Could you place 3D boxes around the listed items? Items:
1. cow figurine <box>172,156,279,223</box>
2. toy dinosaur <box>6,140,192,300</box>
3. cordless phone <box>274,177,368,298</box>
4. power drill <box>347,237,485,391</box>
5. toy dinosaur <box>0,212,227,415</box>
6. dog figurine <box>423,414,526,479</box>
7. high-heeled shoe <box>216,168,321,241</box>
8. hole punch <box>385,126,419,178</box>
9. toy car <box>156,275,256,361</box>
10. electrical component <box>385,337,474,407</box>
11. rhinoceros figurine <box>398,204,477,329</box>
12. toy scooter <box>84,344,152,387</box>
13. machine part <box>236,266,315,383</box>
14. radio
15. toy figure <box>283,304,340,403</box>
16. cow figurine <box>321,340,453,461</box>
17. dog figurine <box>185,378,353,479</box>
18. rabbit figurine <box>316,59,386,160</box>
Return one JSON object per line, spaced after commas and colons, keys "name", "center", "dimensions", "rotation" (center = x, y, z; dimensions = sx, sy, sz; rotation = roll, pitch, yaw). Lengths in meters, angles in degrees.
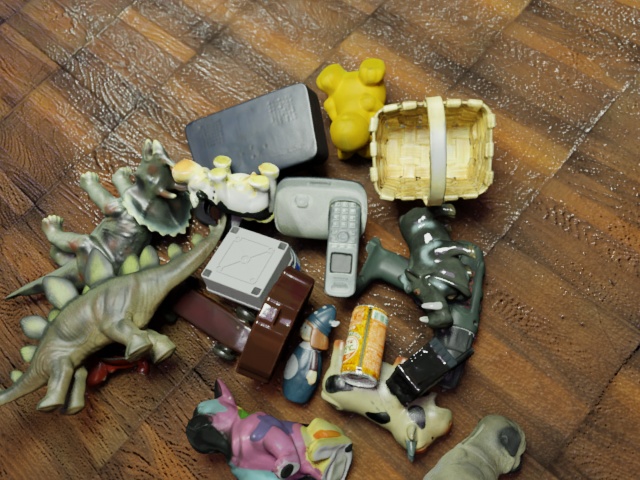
{"name": "cow figurine", "center": [-0.152, -0.079, 0.864], "dimensions": [0.167, 0.098, 0.068], "rotation": [9, 38, 8]}
{"name": "toy dinosaur", "center": [-0.373, 0.001, 0.953], "dimensions": [0.192, 0.131, 0.404], "rotation": [39, 96, 17]}
{"name": "cordless phone", "center": [-0.002, -0.003, 0.836], "dimensions": [0.147, 0.088, 0.184], "rotation": [4, 75, 3]}
{"name": "power drill", "center": [0.148, 0.092, 0.837], "dimensions": [0.208, 0.086, 0.232], "rotation": [18, 70, 21]}
{"name": "toy dinosaur", "center": [-0.314, 0.108, 0.825], "dimensions": [0.471, 0.105, 0.199], "rotation": [-31, 70, -17]}
{"name": "dog figurine", "center": [0.194, 0.307, 0.691], "dimensions": [0.121, 0.172, 0.190], "rotation": [36, 85, 11]}
{"name": "high-heeled shoe", "center": [-0.056, -0.027, 0.929], "dimensions": [0.249, 0.086, 0.145], "rotation": [-35, 73, -3]}
{"name": "hole punch", "center": [0.167, -0.157, 0.936], "dimensions": [0.142, 0.092, 0.116], "rotation": [-1, 71, 6]}
{"name": "toy car", "center": [-0.189, 0.126, 0.900], "dimensions": [0.202, 0.053, 0.089], "rotation": [26, 79, 24]}
{"name": "electrical component", "center": [0.153, 0.171, 0.737], "dimensions": [0.119, 0.074, 0.048], "rotation": [-31, 67, -22]}
{"name": "rhinoceros figurine", "center": [0.167, 0.035, 0.785], "dimensions": [0.112, 0.073, 0.190], "rotation": [-9, 64, -1]}
{"name": "toy scooter", "center": [-0.328, 0.161, 0.897], "dimensions": [0.135, 0.075, 0.184], "rotation": [10, 75, 20]}
{"name": "machine part", "center": [-0.063, 0.129, 0.807], "dimensions": [0.056, 0.179, 0.179], "rotation": [24, 73, 5]}
{"name": "radio", "center": [-0.105, -0.166, 0.914], "dimensions": [0.230, 0.073, 0.131], "rotation": [-16, 86, 17]}
{"name": "toy figure", "center": [-0.014, 0.171, 0.824], "dimensions": [0.064, 0.057, 0.154], "rotation": [18, 92, 35]}
{"name": "cow figurine", "center": [0.096, 0.235, 0.783], "dimensions": [0.195, 0.085, 0.127], "rotation": [15, 65, 14]}
{"name": "dog figurine", "center": [-0.084, 0.286, 0.785], "dimensions": [0.219, 0.191, 0.108], "rotation": [28, 112, 44]}
{"name": "rabbit figurine", "center": [0.053, -0.210, 0.941], "dimensions": [0.122, 0.162, 0.173], "rotation": [1, 45, 10]}
